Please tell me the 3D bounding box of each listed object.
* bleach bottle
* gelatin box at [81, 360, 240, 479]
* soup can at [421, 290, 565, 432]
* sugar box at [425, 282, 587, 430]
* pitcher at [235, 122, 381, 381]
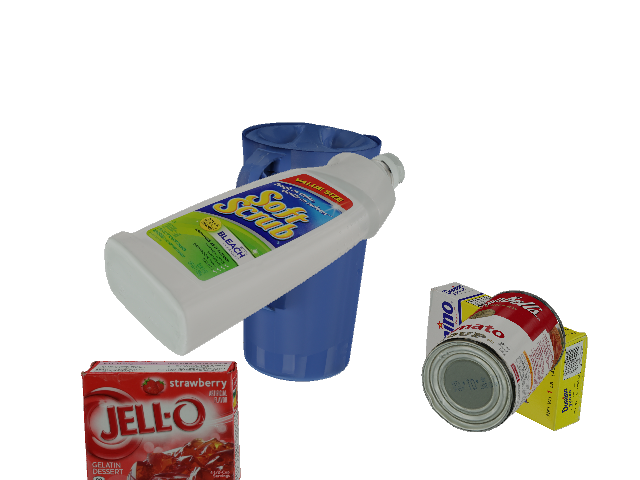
[{"bbox_3d":[-0.036,-0.011,0.830,0.250,0.068,0.103,-31,57,-32],"label":"bleach bottle"},{"bbox_3d":[-0.093,0.109,0.623,0.089,0.073,0.030,0,8,4],"label":"gelatin box"},{"bbox_3d":[0.120,0.082,0.738,0.069,0.068,0.102,0,16,32],"label":"soup can"},{"bbox_3d":[0.181,0.112,1.066,0.048,0.093,0.176,-13,22,-39],"label":"sugar box"},{"bbox_3d":[-0.022,0.012,1.038,0.149,0.243,0.145,0,17,-14],"label":"pitcher"}]
